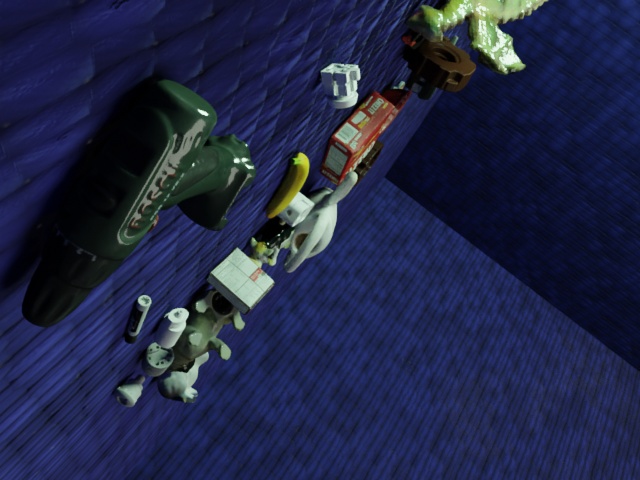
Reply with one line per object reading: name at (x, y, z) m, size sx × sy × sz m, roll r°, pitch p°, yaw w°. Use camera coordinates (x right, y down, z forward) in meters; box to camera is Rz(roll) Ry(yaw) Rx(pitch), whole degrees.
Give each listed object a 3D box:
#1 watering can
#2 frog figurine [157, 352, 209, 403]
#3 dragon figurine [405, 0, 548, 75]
watering can at (0.004, -0.066, 1.312) m, size 0.342 × 0.103 × 0.229 m, roll -54°, pitch -168°, yaw 27°
frog figurine at (-0.352, 0.325, 1.325) m, size 0.136 × 0.122 × 0.161 m, roll 46°, pitch 46°, yaw -77°
dragon figurine at (0.372, -0.455, 1.065) m, size 0.122 × 0.410 × 0.244 m, roll 166°, pitch -75°, yaw -75°
